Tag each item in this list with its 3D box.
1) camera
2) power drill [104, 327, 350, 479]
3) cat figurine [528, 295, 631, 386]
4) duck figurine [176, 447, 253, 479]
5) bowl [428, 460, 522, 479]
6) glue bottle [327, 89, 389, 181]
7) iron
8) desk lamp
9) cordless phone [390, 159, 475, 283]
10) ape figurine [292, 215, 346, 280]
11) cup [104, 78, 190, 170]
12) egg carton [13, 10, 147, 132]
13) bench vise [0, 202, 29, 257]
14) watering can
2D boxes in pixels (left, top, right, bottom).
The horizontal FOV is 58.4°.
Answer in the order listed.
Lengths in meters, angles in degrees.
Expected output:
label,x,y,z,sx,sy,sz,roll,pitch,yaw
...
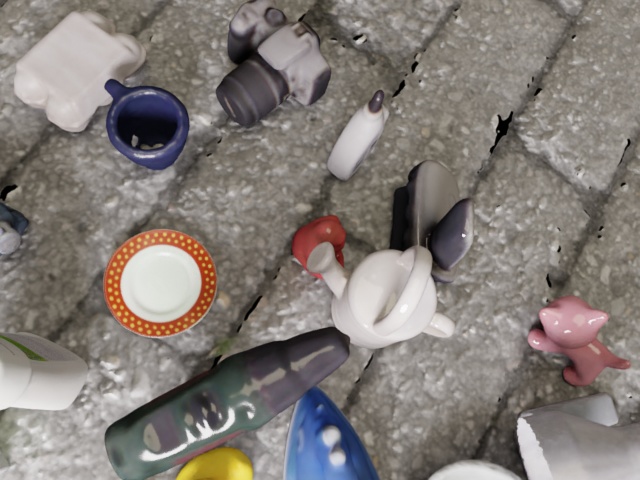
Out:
label,x,y,z,sx,sy,sz,roll,pitch,yaw
camera,-0.075,-0.224,0.728,0.137,0.100,0.143,-43,85,-16
power drill,-0.088,0.155,0.569,0.230,0.208,0.075,-26,80,-14
cat figurine,0.313,0.115,0.690,0.128,0.117,0.067,42,73,4
duck figurine,-0.116,0.267,0.599,0.105,0.086,0.077,-41,84,-16
bowl,0.163,0.329,0.632,0.167,0.074,0.167,2,75,-8
glue bottle,0.053,-0.133,0.686,0.037,0.173,0.078,39,73,3
iron,0.022,0.273,0.590,0.119,0.141,0.258,-11,77,-11
desk lamp,0.289,0.226,0.607,0.203,0.213,0.118,-11,77,-11
cordless phone,0.148,-0.034,0.669,0.094,0.185,0.147,4,75,-8
ape figurine,0.006,0.002,0.685,0.076,0.092,0.078,24,73,-2
cup,-0.209,-0.131,0.686,0.117,0.095,0.092,45,73,5
egg carton,-0.294,-0.210,0.706,0.107,0.069,0.150,36,73,2
bench vise,-0.397,-0.070,0.575,0.207,0.219,0.121,17,73,-4
watering can,0.068,0.061,0.626,0.173,0.194,0.101,6,74,-7
